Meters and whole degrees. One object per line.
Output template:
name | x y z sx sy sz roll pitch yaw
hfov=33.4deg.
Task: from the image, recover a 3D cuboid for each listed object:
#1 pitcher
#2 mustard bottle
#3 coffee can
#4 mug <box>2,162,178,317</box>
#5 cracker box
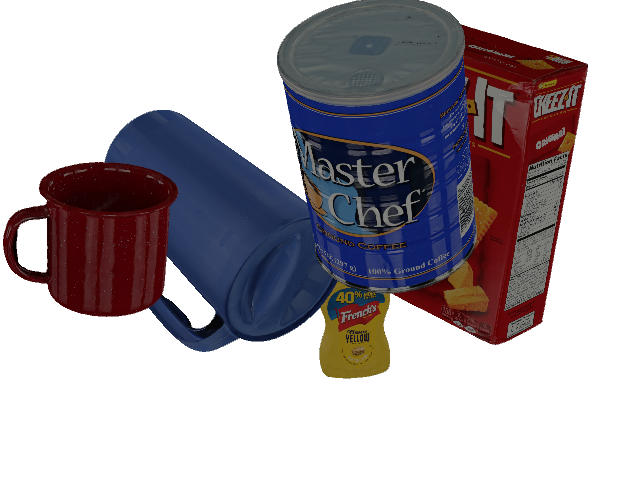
pitcher | -0.107 -0.016 1.000 0.148 0.145 0.243 -14 41 -40
mustard bottle | 0.046 0.091 1.449 0.096 0.192 0.058 -3 21 -7
coffee can | 0.037 -0.054 0.622 0.103 0.140 0.103 -7 40 5
mug | -0.158 0.001 0.733 0.117 0.081 0.093 -6 27 -27
cracker box | 0.101 -0.049 0.817 0.071 0.214 0.164 -21 36 -40
